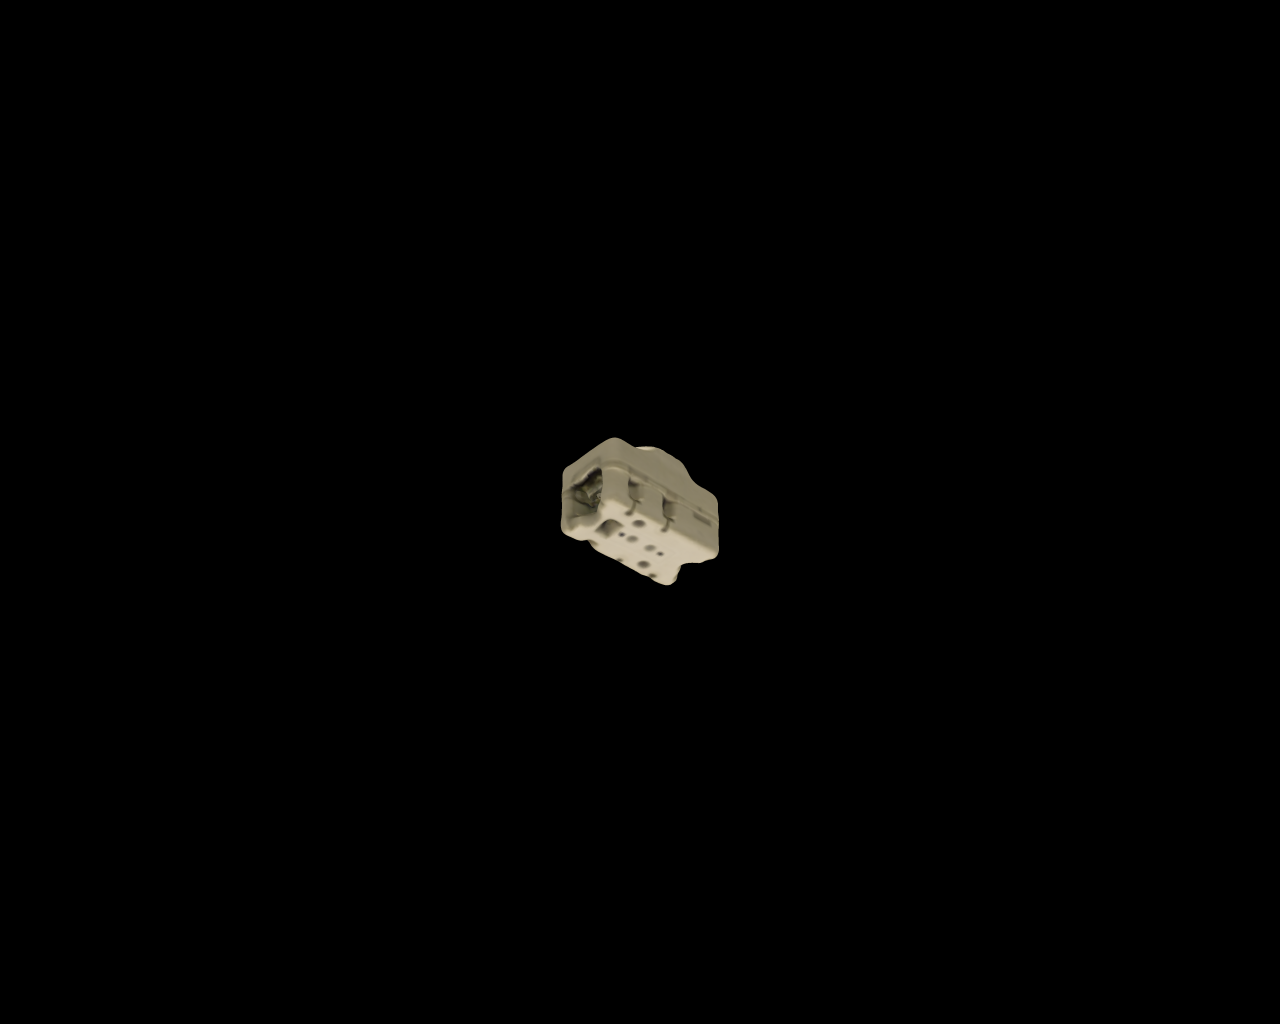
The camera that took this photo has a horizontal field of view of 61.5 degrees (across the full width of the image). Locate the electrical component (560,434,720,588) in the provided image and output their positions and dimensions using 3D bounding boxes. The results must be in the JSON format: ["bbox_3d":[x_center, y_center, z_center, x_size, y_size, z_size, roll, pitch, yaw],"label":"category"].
[{"bbox_3d":[0.001,-0.003,0.650,0.089,0.056,0.050,29,-46,-33],"label":"electrical component"}]
